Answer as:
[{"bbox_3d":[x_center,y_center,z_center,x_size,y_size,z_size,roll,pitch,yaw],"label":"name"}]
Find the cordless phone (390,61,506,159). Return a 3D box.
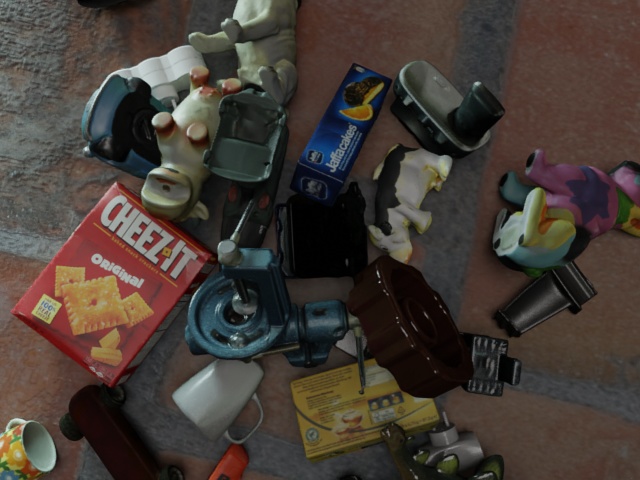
[{"bbox_3d":[0.160,-0.176,0.672,0.089,0.184,0.146,-40,87,2],"label":"cordless phone"}]

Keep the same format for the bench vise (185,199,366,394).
[{"bbox_3d":[-0.057,0.076,0.610,0.224,0.240,0.129,3,54,8],"label":"bench vise"}]

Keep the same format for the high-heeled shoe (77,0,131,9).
[{"bbox_3d":[-0.212,-0.364,0.727,0.249,0.086,0.145,12,65,18],"label":"high-heeled shoe"}]

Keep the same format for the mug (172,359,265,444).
[{"bbox_3d":[-0.116,0.199,0.693,0.109,0.080,0.107,42,76,10],"label":"mug"}]

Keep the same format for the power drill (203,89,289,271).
[{"bbox_3d":[-0.085,-0.065,0.651,0.086,0.207,0.232,12,73,5],"label":"power drill"}]

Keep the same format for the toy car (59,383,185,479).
[{"bbox_3d":[-0.254,0.276,0.699,0.089,0.053,0.202,-41,84,4],"label":"toy car"}]

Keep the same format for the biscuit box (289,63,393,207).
[{"bbox_3d":[0.030,-0.137,0.688,0.063,0.059,0.203,25,58,1],"label":"biscuit box"}]

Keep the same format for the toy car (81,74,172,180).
[{"bbox_3d":[-0.245,-0.138,0.704,0.103,0.161,0.109,9,76,36],"label":"toy car"}]

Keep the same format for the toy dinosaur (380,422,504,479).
[{"bbox_3d":[0.205,0.396,0.652,0.199,0.105,0.470,-30,102,1],"label":"toy dinosaur"}]

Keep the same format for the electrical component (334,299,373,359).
[{"bbox_3d":[0.050,0.125,0.727,0.094,0.021,0.063,31,85,3],"label":"electrical component"}]

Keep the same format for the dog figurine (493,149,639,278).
[{"bbox_3d":[0.350,-0.026,0.693,0.219,0.108,0.191,15,68,-2],"label":"dog figurine"}]

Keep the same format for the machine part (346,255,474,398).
[{"bbox_3d":[0.108,0.103,0.636,0.056,0.179,0.179,-39,86,24],"label":"machine part"}]

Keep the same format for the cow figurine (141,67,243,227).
[{"bbox_3d":[-0.160,-0.104,0.662,0.086,0.127,0.195,16,55,7],"label":"cow figurine"}]

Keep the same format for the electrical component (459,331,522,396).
[{"bbox_3d":[0.207,0.158,0.677,0.048,0.119,0.074,8,88,0],"label":"electrical component"}]

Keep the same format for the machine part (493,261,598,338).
[{"bbox_3d":[0.301,0.081,0.724,0.139,0.039,0.084,-30,91,-4],"label":"machine part"}]

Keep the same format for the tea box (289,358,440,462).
[{"bbox_3d":[0.055,0.210,0.684,0.170,0.068,0.098,-14,62,0],"label":"tea box"}]

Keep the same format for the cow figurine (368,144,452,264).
[{"bbox_3d":[0.104,-0.044,0.718,0.098,0.068,0.167,23,82,8],"label":"cow figurine"}]

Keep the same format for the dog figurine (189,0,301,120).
[{"bbox_3d":[-0.057,-0.278,0.735,0.121,0.172,0.190,13,54,36],"label":"dog figurine"}]

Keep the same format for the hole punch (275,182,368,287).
[{"bbox_3d":[-0.001,-0.002,0.716,0.116,0.092,0.142,0,82,-24],"label":"hole punch"}]
